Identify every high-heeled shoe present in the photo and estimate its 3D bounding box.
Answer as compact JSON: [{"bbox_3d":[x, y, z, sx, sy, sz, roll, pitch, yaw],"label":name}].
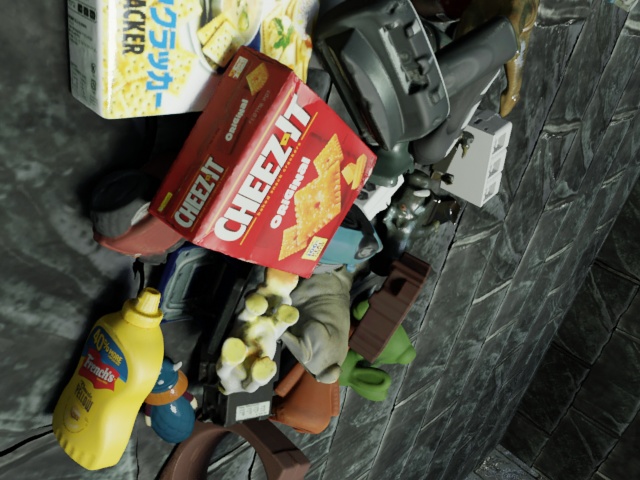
[{"bbox_3d":[0.210,-0.234,0.830,0.145,0.086,0.248,105,11,-77],"label":"high-heeled shoe"}]

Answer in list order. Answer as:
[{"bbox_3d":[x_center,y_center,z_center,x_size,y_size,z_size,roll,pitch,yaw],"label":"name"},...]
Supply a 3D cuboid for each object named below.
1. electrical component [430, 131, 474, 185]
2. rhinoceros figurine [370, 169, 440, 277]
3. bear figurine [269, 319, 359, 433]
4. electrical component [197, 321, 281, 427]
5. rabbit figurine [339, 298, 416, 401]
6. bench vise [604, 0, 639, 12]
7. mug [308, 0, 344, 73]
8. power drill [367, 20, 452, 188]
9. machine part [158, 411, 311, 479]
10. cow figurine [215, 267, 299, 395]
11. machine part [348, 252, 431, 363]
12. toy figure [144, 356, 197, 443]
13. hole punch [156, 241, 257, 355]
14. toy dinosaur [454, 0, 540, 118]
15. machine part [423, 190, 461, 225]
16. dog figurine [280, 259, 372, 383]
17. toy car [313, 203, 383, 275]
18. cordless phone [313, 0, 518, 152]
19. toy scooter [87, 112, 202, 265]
[{"bbox_3d":[0.216,-0.138,0.892,0.078,0.045,0.102,-59,170,-59],"label":"electrical component"},{"bbox_3d":[0.136,-0.028,0.899,0.112,0.073,0.190,0,122,-37],"label":"rhinoceros figurine"},{"bbox_3d":[-0.018,0.212,0.890,0.120,0.132,0.196,25,65,-23],"label":"bear figurine"},{"bbox_3d":[-0.109,0.180,0.739,0.114,0.058,0.134,20,72,-58],"label":"electrical component"},{"bbox_3d":[0.075,0.214,0.975,0.170,0.159,0.121,-29,150,-12],"label":"rabbit figurine"},{"bbox_3d":[0.308,-0.380,0.680,0.129,0.241,0.223,-27,153,-42],"label":"bench vise"},{"bbox_3d":[0.025,-0.232,0.577,0.109,0.081,0.107,-6,116,-44],"label":"mug"},{"bbox_3d":[0.098,-0.177,0.691,0.232,0.086,0.207,-37,143,-53],"label":"power drill"},{"bbox_3d":[-0.124,0.361,0.780,0.201,0.201,0.087,-59,149,4],"label":"machine part"},{"bbox_3d":[-0.076,0.109,0.670,0.098,0.068,0.167,-54,-170,49],"label":"cow figurine"},{"bbox_3d":[0.105,0.100,0.830,0.179,0.056,0.179,-56,171,-15],"label":"machine part"},{"bbox_3d":[-0.197,0.196,0.680,0.064,0.058,0.154,-39,139,-39],"label":"toy figure"},{"bbox_3d":[-0.131,0.054,0.630,0.116,0.092,0.142,-67,178,-74],"label":"hole punch"},{"bbox_3d":[0.177,-0.353,0.570,0.198,0.105,0.470,-50,133,-35],"label":"toy dinosaur"},{"bbox_3d":[0.216,-0.054,1.004,0.139,0.039,0.084,-6,117,-48],"label":"machine part"},{"bbox_3d":[0.024,0.092,0.773,0.190,0.172,0.121,-40,155,-11],"label":"dog figurine"},{"bbox_3d":[-0.001,-0.002,0.720,0.161,0.109,0.103,6,131,-44],"label":"toy car"},{"bbox_3d":[0.101,-0.184,0.514,0.184,0.089,0.146,-32,121,0],"label":"cordless phone"},{"bbox_3d":[-0.136,-0.039,0.545,0.184,0.075,0.135,-47,147,-22],"label":"toy scooter"}]
